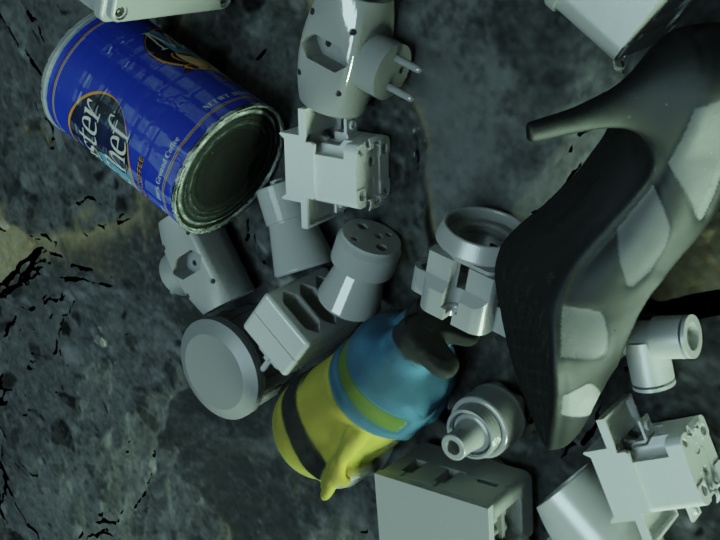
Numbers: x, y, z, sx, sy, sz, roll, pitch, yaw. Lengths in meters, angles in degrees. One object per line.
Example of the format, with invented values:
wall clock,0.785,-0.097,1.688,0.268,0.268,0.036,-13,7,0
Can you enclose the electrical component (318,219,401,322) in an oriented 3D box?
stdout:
electrical component,0.000,0.000,0.717,0.045,0.045,0.055,36,126,24

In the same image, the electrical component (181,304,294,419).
electrical component,-0.093,0.068,0.817,0.080,0.051,0.080,16,117,34

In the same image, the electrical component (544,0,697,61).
electrical component,0.145,-0.164,0.511,0.057,0.078,0.113,46,130,13

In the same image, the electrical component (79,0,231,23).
electrical component,-0.128,-0.223,0.692,0.056,0.109,0.108,38,127,25

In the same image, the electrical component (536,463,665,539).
electrical component,0.141,0.172,0.669,0.077,0.044,0.079,50,131,13

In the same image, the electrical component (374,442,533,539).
electrical component,0.068,0.201,0.730,0.089,0.062,0.150,10,113,37

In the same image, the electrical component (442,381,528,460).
electrical component,0.076,0.100,0.683,0.043,0.062,0.043,16,117,34

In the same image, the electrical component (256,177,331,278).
electrical component,-0.047,-0.032,0.748,0.044,0.044,0.065,-16,92,42

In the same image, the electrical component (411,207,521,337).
electrical component,0.072,-0.002,0.650,0.078,0.058,0.057,27,125,29

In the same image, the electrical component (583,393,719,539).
electrical component,0.173,0.113,0.623,0.064,0.042,0.081,-20,95,39

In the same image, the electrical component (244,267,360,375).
electrical component,-0.047,0.046,0.760,0.047,0.066,0.076,49,131,14

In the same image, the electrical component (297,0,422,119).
electrical component,0.005,-0.130,0.663,0.079,0.043,0.077,32,125,26

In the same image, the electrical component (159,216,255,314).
electrical component,-0.127,-0.004,0.821,0.079,0.043,0.077,-27,89,42

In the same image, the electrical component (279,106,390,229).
electrical component,-0.015,-0.068,0.705,0.064,0.042,0.081,14,116,33
